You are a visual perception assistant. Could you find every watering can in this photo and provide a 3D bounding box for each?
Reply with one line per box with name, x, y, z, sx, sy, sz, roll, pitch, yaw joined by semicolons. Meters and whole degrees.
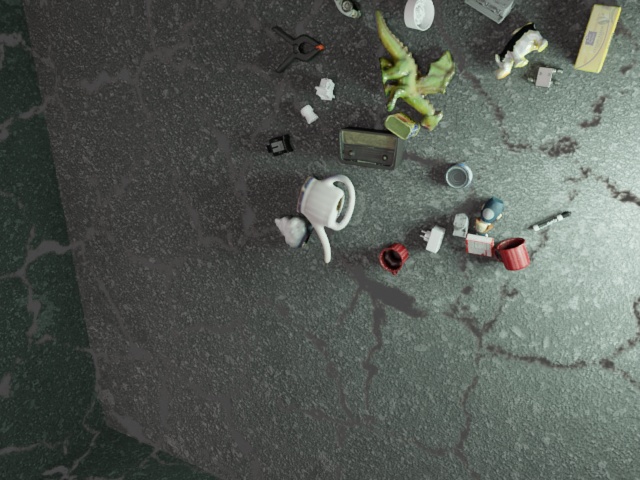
watering can;0.006;-0.100;1.980;0.226;0.105;0.343;26;109;20

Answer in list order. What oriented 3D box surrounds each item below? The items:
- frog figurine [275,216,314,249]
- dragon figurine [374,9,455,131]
frog figurine;-0.116;-0.044;2.076;0.160;0.125;0.134;27;139;6
dragon figurine;0.314;-0.554;1.676;0.242;0.124;0.405;-6;107;13
